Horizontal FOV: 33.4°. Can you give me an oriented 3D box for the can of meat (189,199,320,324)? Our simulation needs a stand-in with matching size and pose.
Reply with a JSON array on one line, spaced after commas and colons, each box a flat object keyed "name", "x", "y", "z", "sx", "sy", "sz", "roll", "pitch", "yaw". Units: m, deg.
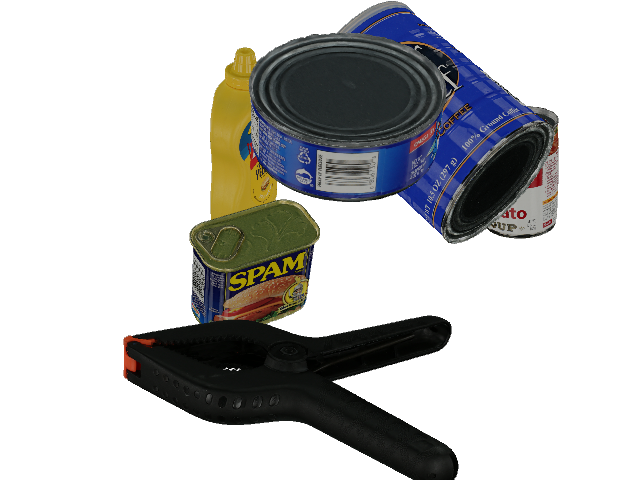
[{"name": "can of meat", "x": -0.055, "y": 0.024, "z": 0.867, "sx": 0.101, "sy": 0.084, "sz": 0.057, "roll": -18, "pitch": 49, "yaw": -25}]

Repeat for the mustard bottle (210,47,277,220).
[{"name": "mustard bottle", "x": -0.079, "y": -0.111, "z": 1.116, "sx": 0.058, "sy": 0.192, "sz": 0.096, "roll": 20, "pitch": 39, "yaw": 22}]

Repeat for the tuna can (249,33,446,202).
[{"name": "tuna can", "x": 0.011, "y": -0.055, "z": 0.472, "sx": 0.086, "sy": 0.034, "sz": 0.086, "roll": 1, "pitch": 42, "yaw": -1}]

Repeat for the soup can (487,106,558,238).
[{"name": "soup can", "x": 0.178, "y": -0.062, "z": 0.959, "sx": 0.068, "sy": 0.102, "sz": 0.068, "roll": -5, "pitch": 28, "yaw": 2}]

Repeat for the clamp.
[{"name": "clamp", "x": -0.014, "y": 0.079, "z": 0.654, "sx": 0.210, "sy": 0.036, "sz": 0.164, "roll": 9, "pitch": 24, "yaw": 9}]

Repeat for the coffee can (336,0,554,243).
[{"name": "coffee can", "x": 0.073, "y": -0.081, "z": 0.729, "sx": 0.140, "sy": 0.103, "sz": 0.102, "roll": 45, "pitch": 22, "yaw": 24}]
